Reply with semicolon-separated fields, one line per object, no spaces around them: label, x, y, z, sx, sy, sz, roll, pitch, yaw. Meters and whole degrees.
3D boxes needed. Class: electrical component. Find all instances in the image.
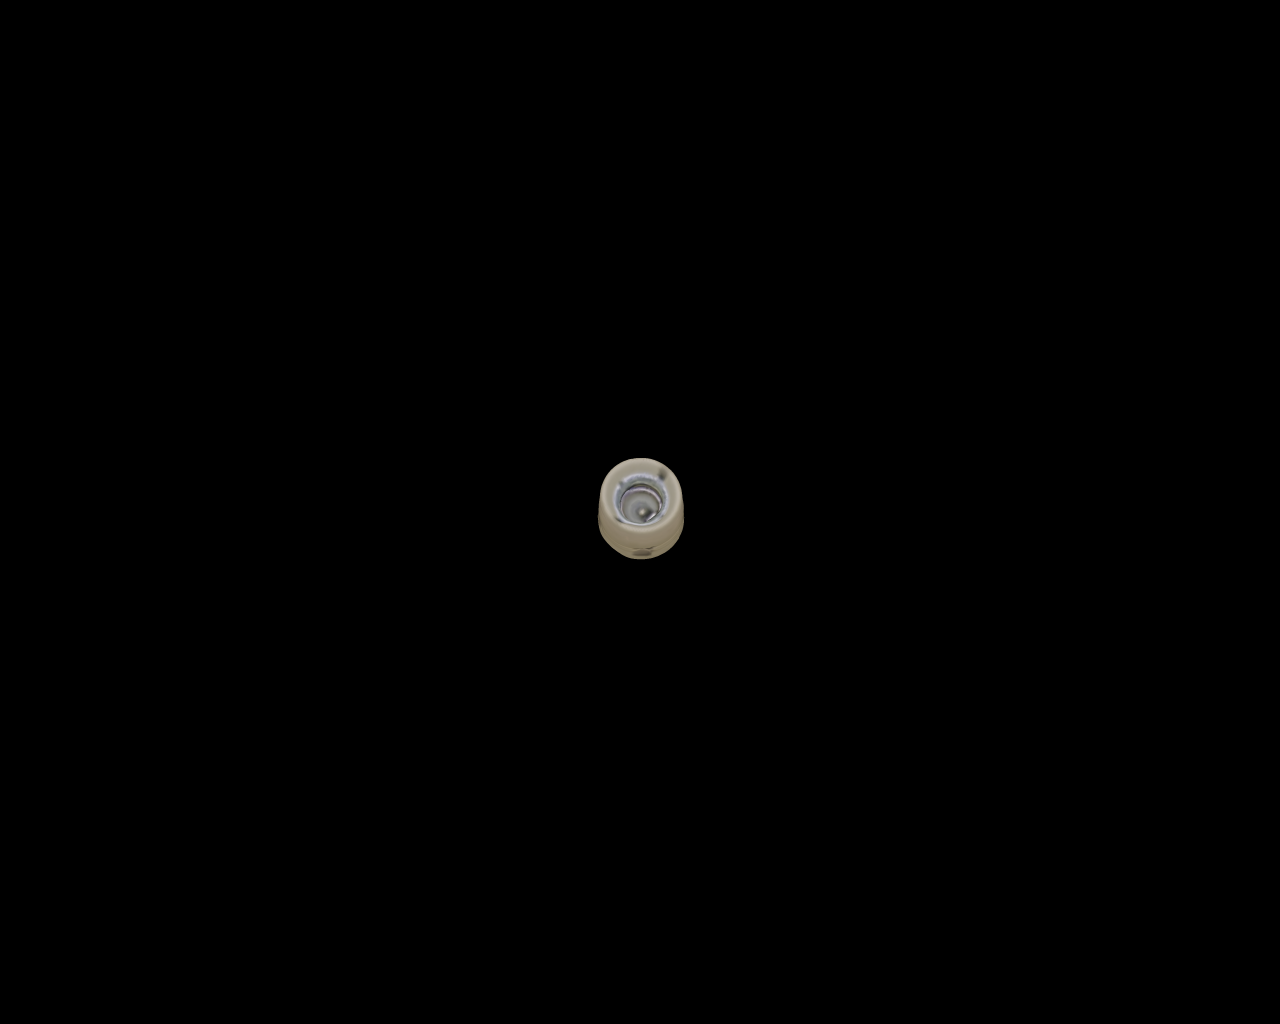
electrical component;0.001;-0.003;0.650;0.055;0.055;0.047;0;-19;0
